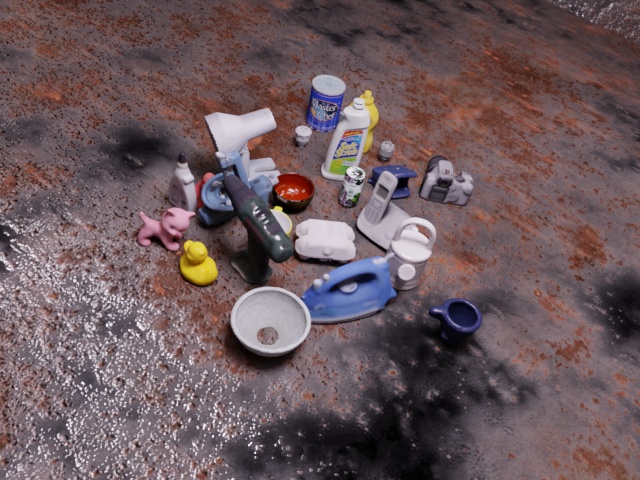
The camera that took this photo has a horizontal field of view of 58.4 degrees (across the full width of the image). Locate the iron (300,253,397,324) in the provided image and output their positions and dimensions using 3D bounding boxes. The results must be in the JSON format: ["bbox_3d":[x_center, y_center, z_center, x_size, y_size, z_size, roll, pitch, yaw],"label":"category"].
[{"bbox_3d":[0.053,0.102,1.281,0.259,0.141,0.118,-15,53,-25],"label":"iron"}]

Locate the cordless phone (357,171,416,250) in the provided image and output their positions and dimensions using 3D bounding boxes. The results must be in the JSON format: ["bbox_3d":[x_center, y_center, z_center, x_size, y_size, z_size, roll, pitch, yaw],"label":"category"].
[{"bbox_3d":[0.180,-0.072,1.442,0.147,0.185,0.094,36,50,20],"label":"cordless phone"}]

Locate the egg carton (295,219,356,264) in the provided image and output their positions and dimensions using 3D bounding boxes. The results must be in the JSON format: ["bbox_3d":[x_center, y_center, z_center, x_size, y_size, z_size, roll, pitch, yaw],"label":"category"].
[{"bbox_3d":[0.013,0.005,1.411,0.150,0.069,0.107,5,47,-8],"label":"egg carton"}]

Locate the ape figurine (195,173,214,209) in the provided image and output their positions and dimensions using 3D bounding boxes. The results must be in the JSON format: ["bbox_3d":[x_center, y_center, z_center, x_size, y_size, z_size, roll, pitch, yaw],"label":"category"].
[{"bbox_3d":[-0.284,-0.131,1.452,0.078,0.092,0.076,15,46,1],"label":"ape figurine"}]

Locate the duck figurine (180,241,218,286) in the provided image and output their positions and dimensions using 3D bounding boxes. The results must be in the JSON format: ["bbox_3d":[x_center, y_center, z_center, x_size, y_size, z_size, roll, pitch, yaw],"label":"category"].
[{"bbox_3d":[-0.274,0.045,1.295,0.078,0.086,0.104,-30,60,-34],"label":"duck figurine"}]

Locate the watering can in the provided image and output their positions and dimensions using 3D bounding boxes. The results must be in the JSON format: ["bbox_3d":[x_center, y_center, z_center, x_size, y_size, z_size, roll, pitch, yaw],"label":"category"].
[{"bbox_3d":[0.213,0.029,1.350,0.101,0.194,0.172,1,48,-12],"label":"watering can"}]

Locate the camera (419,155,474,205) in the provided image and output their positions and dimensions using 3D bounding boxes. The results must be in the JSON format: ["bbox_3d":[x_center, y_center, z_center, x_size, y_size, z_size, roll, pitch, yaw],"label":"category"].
[{"bbox_3d":[0.364,-0.185,1.648,0.143,0.101,0.137,10,46,-4],"label":"camera"}]

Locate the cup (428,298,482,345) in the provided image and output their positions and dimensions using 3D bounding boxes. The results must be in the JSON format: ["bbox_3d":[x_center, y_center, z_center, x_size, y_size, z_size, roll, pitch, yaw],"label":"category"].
[{"bbox_3d":[0.293,0.189,1.288,0.118,0.095,0.091,11,46,-3],"label":"cup"}]

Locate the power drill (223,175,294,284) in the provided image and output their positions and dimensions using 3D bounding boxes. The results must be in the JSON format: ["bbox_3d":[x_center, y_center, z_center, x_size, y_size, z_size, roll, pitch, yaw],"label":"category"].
[{"bbox_3d":[-0.151,-0.009,1.289,0.076,0.208,0.229,-29,59,-33],"label":"power drill"}]

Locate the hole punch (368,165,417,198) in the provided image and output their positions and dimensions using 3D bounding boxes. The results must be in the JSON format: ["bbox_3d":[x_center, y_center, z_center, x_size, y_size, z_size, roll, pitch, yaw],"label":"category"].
[{"bbox_3d":[0.203,-0.179,1.611,0.109,0.091,0.101,-8,50,-20],"label":"hole punch"}]

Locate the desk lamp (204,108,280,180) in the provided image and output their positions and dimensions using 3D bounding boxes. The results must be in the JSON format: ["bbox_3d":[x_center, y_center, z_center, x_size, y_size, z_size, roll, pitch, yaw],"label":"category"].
[{"bbox_3d":[-0.198,-0.244,1.493,0.204,0.213,0.117,-13,52,-23],"label":"desk lamp"}]

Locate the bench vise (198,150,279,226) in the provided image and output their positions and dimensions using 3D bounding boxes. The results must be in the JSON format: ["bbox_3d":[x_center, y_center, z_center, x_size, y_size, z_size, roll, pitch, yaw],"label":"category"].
[{"bbox_3d":[-0.202,-0.147,1.398,0.121,0.220,0.208,35,50,20],"label":"bench vise"}]

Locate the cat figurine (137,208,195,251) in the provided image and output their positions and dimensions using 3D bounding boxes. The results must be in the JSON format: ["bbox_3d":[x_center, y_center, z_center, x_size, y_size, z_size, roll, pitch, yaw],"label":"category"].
[{"bbox_3d":[-0.358,-0.039,1.331,0.128,0.118,0.067,9,46,-5],"label":"cat figurine"}]

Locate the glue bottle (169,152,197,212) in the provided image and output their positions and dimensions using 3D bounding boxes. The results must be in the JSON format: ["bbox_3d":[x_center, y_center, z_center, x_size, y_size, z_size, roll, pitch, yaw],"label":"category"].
[{"bbox_3d":[-0.334,-0.144,1.397,0.078,0.173,0.037,35,50,19],"label":"glue bottle"}]

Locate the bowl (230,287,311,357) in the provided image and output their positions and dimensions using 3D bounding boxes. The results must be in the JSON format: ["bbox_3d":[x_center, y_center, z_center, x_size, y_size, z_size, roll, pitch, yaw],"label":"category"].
[{"bbox_3d":[-0.106,0.185,1.213,0.167,0.075,0.167,7,47,-7],"label":"bowl"}]
